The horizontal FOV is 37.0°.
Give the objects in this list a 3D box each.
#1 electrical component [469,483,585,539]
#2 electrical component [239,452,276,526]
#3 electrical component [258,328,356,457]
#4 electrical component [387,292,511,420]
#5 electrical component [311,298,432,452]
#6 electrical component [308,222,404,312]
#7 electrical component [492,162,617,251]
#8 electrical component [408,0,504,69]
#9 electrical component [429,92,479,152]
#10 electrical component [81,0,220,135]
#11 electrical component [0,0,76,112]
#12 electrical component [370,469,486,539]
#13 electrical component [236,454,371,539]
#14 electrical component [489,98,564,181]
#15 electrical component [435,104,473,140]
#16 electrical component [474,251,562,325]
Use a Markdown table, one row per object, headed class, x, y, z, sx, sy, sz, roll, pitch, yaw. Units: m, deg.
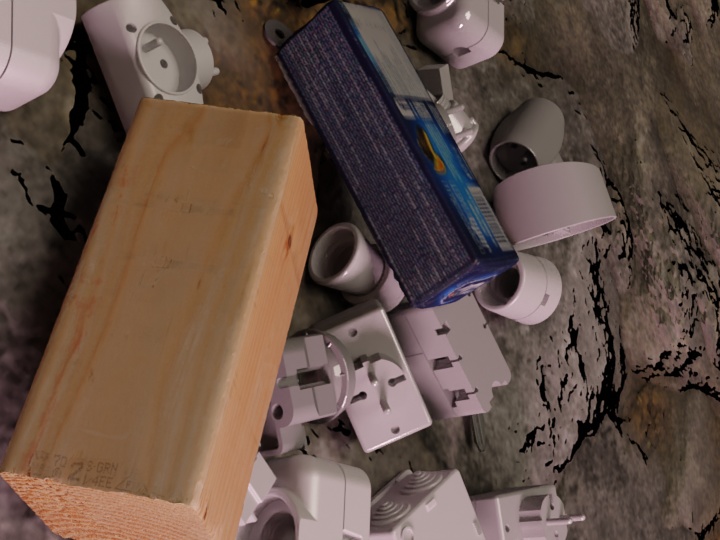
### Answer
| class | x | y | z | sx | sy | sz | roll | pitch | yaw |
| --- | --- | --- | --- | --- | --- | --- | --- | --- | --- |
| electrical component | 0.124 | 0.182 | 0.776 | 0.083 | 0.076 | 0.047 | 4 | 75 | -50 |
| electrical component | -0.080 | 0.116 | 0.573 | 0.066 | 0.048 | 0.055 | 60 | 33 | -18 |
| electrical component | -0.040 | 0.065 | 0.629 | 0.057 | 0.058 | 0.078 | -6 | 83 | -48 |
| electrical component | 0.056 | 0.054 | 0.750 | 0.050 | 0.056 | 0.089 | -44 | 112 | -48 |
| electrical component | 0.009 | 0.069 | 0.666 | 0.075 | 0.047 | 0.083 | -123 | -171 | -80 |
| electrical component | 0.000 | 0.000 | 0.709 | 0.055 | 0.045 | 0.045 | 33 | 54 | -40 |
| electrical component | 0.156 | -0.046 | 0.874 | 0.099 | 0.099 | 0.064 | 12 | 63 | -48 |
| electrical component | 0.079 | -0.220 | 0.871 | 0.059 | 0.054 | 0.095 | 25 | 59 | -44 |
| electrical component | 0.056 | -0.115 | 0.818 | 0.062 | 0.048 | 0.048 | 50 | 44 | -18 |
| electrical component | -0.110 | -0.116 | 0.613 | 0.079 | 0.044 | 0.077 | -28 | 100 | -50 |
| electrical component | -0.180 | -0.130 | 0.525 | 0.059 | 0.054 | 0.095 | 12 | 69 | -48 |
| electrical component | 0.040 | 0.185 | 0.693 | 0.100 | 0.048 | 0.099 | -30 | 101 | -50 |
| electrical component | -0.034 | 0.155 | 0.609 | 0.059 | 0.054 | 0.095 | 24 | 60 | -44 |
| electrical component | 0.153 | -0.097 | 0.929 | 0.079 | 0.043 | 0.077 | 57 | 42 | -21 |
| electrical component | 0.043 | -0.096 | 0.776 | 0.079 | 0.044 | 0.077 | -22 | 97 | -12 |
| electrical component | 0.123 | 0.012 | 0.849 | 0.047 | 0.055 | 0.055 | 16 | 66 | -43 |
